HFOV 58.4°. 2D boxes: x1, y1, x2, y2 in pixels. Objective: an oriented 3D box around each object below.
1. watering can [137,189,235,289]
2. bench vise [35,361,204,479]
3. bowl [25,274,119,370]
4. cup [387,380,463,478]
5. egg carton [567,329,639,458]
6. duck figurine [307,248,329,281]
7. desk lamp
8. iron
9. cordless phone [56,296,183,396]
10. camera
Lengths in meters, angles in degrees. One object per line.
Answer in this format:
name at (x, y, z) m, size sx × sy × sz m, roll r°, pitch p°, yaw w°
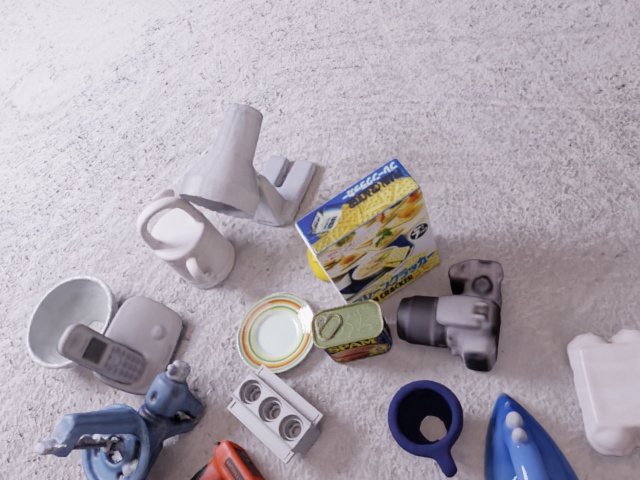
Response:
watering can at (-0.227, -0.009, 0.930) m, size 0.172 × 0.194 × 0.101 m, roll 33°, pitch 76°, yaw 31°
bench vise at (-0.274, 0.247, 0.785) m, size 0.121 × 0.220 × 0.207 m, roll 10°, pitch 65°, yaw 24°
bowl at (-0.406, 0.147, 0.975) m, size 0.167 × 0.075 × 0.167 m, roll -8°, pitch 59°, yaw 15°
cup at (0.143, 0.243, 0.719) m, size 0.091 × 0.095 × 0.117 m, roll -27°, pitch 56°, yaw 3°
egg carton at (0.366, 0.183, 0.692) m, size 0.107 × 0.070 × 0.150 m, roll -10°, pitch 59°, yaw 14°
duck figurine at (0.008, 0.003, 0.907) m, size 0.077 × 0.086 × 0.104 m, roll -3°, pitch 61°, yaw 18°
desk lamp at (-0.117, -0.106, 0.936) m, size 0.117 × 0.214 × 0.203 m, roll 12°, pitch 66°, yaw 25°
iron at (0.238, 0.280, 0.637) m, size 0.118 × 0.142 × 0.258 m, roll -17°, pitch 58°, yaw 10°
cordless phone at (-0.304, 0.145, 0.874) m, size 0.094 × 0.185 × 0.148 m, roll 7°, pitch 64°, yaw 23°
camera at (0.178, 0.095, 0.788) m, size 0.136 × 0.101 × 0.143 m, roll 3°, pitch 63°, yaw 21°
